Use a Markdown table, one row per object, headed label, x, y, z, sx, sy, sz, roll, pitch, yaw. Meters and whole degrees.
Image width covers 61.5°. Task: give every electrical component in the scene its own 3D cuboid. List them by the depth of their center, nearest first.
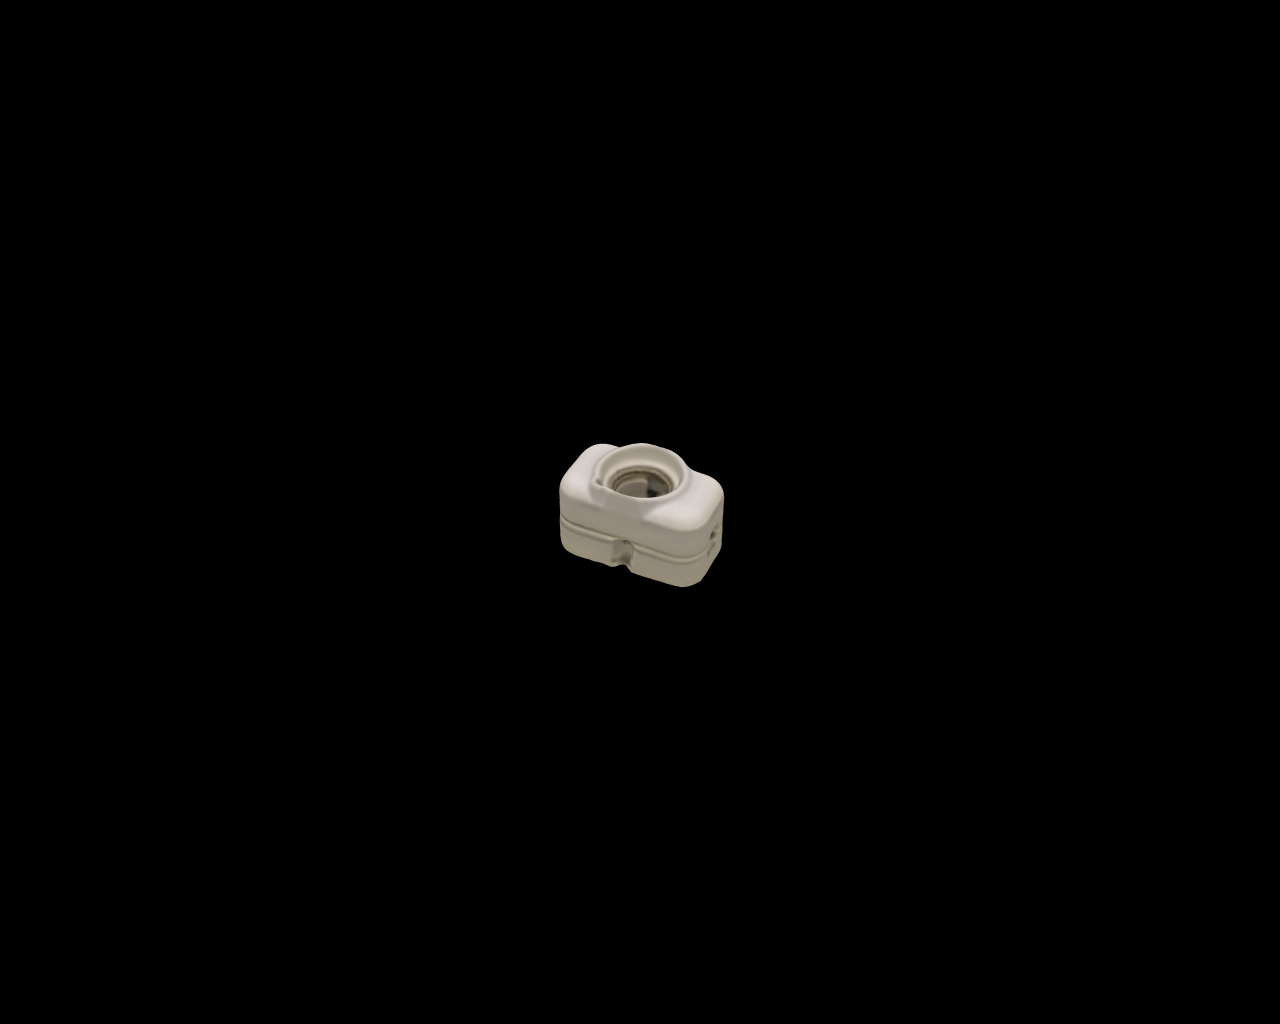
| label | x | y | z | sx | sy | sz | roll | pitch | yaw |
| --- | --- | --- | --- | --- | --- | --- | --- | --- | --- |
| electrical component | 0.001 | -0.003 | 0.650 | 0.095 | 0.059 | 0.054 | 18 | 44 | 19 |
